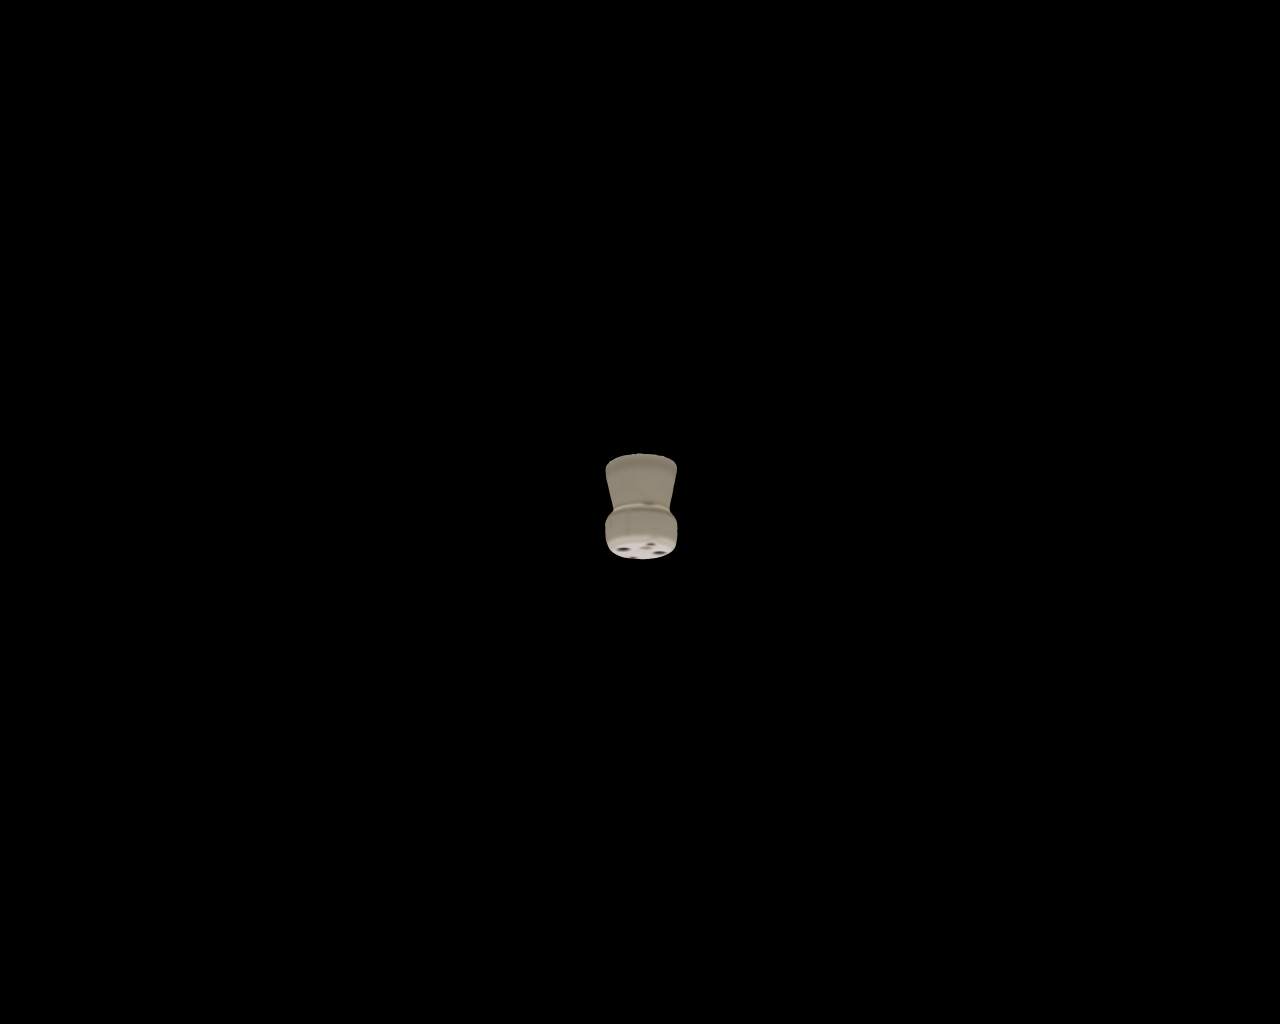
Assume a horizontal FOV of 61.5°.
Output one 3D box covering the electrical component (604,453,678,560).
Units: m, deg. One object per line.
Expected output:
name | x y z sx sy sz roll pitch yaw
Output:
electrical component | 0.001 -0.003 0.650 0.045 0.055 0.044 0 -18 0
